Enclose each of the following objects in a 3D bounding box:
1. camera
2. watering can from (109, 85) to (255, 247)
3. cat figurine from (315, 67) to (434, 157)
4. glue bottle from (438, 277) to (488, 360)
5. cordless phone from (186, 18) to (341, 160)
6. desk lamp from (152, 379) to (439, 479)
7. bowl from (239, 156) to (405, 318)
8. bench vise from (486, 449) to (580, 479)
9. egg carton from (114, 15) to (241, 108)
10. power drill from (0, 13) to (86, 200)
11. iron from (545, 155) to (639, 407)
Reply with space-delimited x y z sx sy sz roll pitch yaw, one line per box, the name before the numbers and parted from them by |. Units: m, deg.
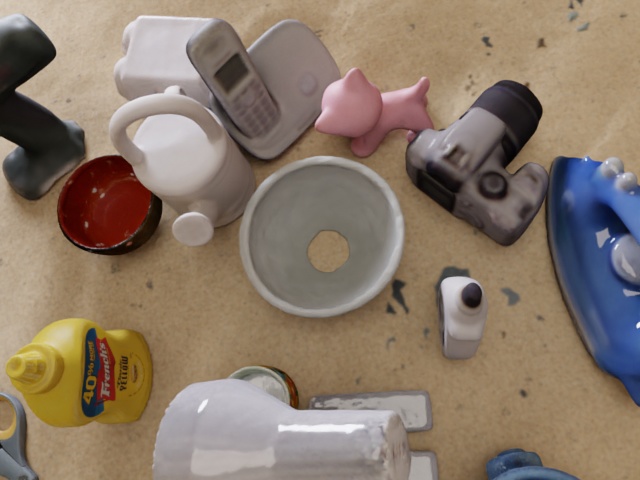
camera | 0.177 -0.090 0.581 0.143 0.101 0.137 39 83 16
watering can | -0.133 -0.080 0.574 0.101 0.194 0.172 -36 73 -2
cat figurine | 0.057 -0.141 0.603 0.127 0.118 0.067 -14 73 5
glue bottle | 0.127 0.062 0.507 0.037 0.173 0.078 -2 74 8
cordless phone | -0.057 -0.180 0.596 0.094 0.185 0.148 38 83 16
desk lamp | -0.003 0.173 0.475 0.203 0.214 0.118 -6 74 7
bowl | 0.005 0.002 0.594 0.167 0.075 0.167 -2 74 8
bench vise | 0.191 0.266 0.417 0.121 0.220 0.207 -29 72 0
egg carton | -0.168 -0.208 0.680 0.150 0.069 0.107 5 75 10
power drill | -0.358 -0.123 0.611 0.075 0.208 0.230 43 84 17
iron | 0.284 0.011 0.515 0.118 0.141 0.258 -21 73 2
